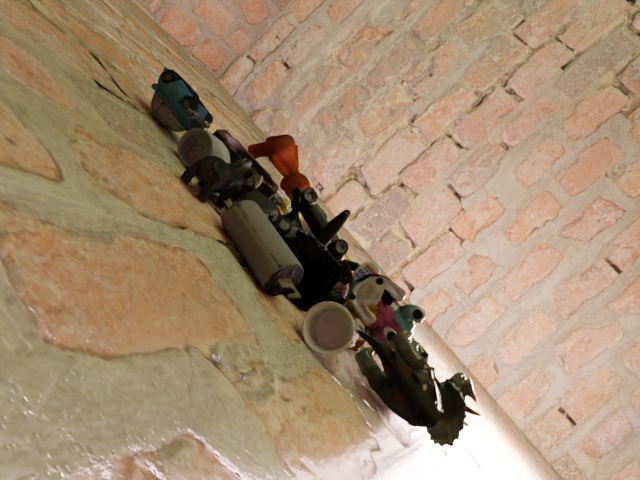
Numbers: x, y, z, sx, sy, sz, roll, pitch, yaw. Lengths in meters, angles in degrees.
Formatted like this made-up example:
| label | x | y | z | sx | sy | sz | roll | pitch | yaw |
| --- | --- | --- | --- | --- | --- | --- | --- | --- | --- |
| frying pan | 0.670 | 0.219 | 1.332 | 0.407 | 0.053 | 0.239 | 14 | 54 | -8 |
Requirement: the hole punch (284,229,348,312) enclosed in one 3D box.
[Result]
| label | x | y | z | sx | sy | sz | roll | pitch | yaw |
| --- | --- | --- | --- | --- | --- | --- | --- | --- | --- |
| hole punch | -0.030 | 0.054 | 1.009 | 0.142 | 0.116 | 0.092 | 46 | -1 | -16 |

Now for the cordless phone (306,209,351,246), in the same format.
| label | x | y | z | sx | sy | sz | roll | pitch | yaw |
| --- | --- | --- | --- | --- | --- | --- | --- | --- | --- |
| cordless phone | -0.002 | -0.003 | 1.176 | 0.089 | 0.184 | 0.146 | 43 | 7 | -2 |

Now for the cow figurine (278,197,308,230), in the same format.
| label | x | y | z | sx | sy | sz | roll | pitch | yaw |
| --- | --- | --- | --- | --- | --- | --- | --- | --- | --- |
| cow figurine | -0.093 | -0.051 | 1.337 | 0.167 | 0.098 | 0.068 | 4 | 46 | -53 |

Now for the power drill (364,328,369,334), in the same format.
| label | x | y | z | sx | sy | sz | roll | pitch | yaw |
| --- | --- | --- | --- | --- | --- | --- | --- | --- | --- |
| power drill | 0.118 | 0.174 | 1.363 | 0.231 | 0.086 | 0.207 | 39 | 15 | -45 |

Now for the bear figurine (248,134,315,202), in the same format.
| label | x | y | z | sx | sy | sz | roll | pitch | yaw |
| --- | --- | --- | --- | --- | --- | --- | --- | --- | --- |
| bear figurine | -0.100 | -0.195 | 1.517 | 0.132 | 0.120 | 0.195 | 0 | -62 | 40 |

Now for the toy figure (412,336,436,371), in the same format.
| label | x | y | z | sx | sy | sz | roll | pitch | yaw |
| --- | --- | --- | --- | --- | --- | --- | --- | --- | --- |
| toy figure | 0.221 | 0.280 | 1.403 | 0.180 | 0.082 | 0.089 | 55 | 7 | 30 |

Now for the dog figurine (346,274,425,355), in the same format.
| label | x | y | z | sx | sy | sz | roll | pitch | yaw |
| --- | --- | --- | --- | --- | --- | --- | --- | --- | --- |
| dog figurine | 0.136 | 0.179 | 1.151 | 0.192 | 0.108 | 0.219 | 43 | -16 | 17 |

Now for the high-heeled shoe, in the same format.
| label | x | y | z | sx | sy | sz | roll | pitch | yaw |
| --- | --- | --- | --- | --- | --- | --- | --- | --- | --- |
| high-heeled shoe | -0.124 | -0.027 | 1.179 | 0.086 | 0.145 | 0.248 | 36 | 29 | 31 |

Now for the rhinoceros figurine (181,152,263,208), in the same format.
| label | x | y | z | sx | sy | sz | roll | pitch | yaw |
| --- | --- | --- | --- | --- | --- | --- | --- | --- | --- |
| rhinoceros figurine | -0.183 | -0.125 | 1.045 | 0.073 | 0.112 | 0.190 | 47 | 14 | 12 |

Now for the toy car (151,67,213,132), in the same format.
| label | x | y | z | sx | sy | sz | roll | pitch | yaw |
| --- | --- | --- | --- | --- | --- | --- | --- | --- | --- |
| toy car | -0.316 | -0.293 | 1.190 | 0.162 | 0.103 | 0.109 | 56 | 7 | 24 |

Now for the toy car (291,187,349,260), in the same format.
| label | x | y | z | sx | sy | sz | roll | pitch | yaw |
| --- | --- | --- | --- | --- | --- | --- | --- | --- | --- |
| toy car | 0.000 | -0.038 | 1.266 | 0.202 | 0.053 | 0.089 | 59 | -24 | 0 |

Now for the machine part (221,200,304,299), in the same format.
| label | x | y | z | sx | sy | sz | roll | pitch | yaw |
| --- | --- | --- | --- | --- | --- | --- | --- | --- | --- |
| machine part | -0.101 | 0.011 | 0.928 | 0.243 | 0.079 | 0.079 | 51 | 7 | 31 |

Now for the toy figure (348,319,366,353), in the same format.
| label | x | y | z | sx | sy | sz | roll | pitch | yaw |
| --- | --- | --- | --- | --- | --- | --- | --- | --- | --- |
| toy figure | 0.056 | 0.183 | 1.038 | 0.154 | 0.058 | 0.064 | 39 | 50 | -60 |

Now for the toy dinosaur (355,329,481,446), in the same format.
| label | x | y | z | sx | sy | sz | roll | pitch | yaw |
| --- | --- | --- | --- | --- | --- | --- | --- | --- | --- |
| toy dinosaur | 0.175 | 0.276 | 0.976 | 0.192 | 0.131 | 0.404 | 51 | 10 | 32 |

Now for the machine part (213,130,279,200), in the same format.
| label | x | y | z | sx | sy | sz | roll | pitch | yaw |
| --- | --- | --- | --- | --- | --- | --- | --- | --- | --- |
| machine part | -0.197 | -0.164 | 1.286 | 0.201 | 0.087 | 0.201 | 48 | 7 | -9 |

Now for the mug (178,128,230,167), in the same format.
| label | x | y | z | sx | sy | sz | roll | pitch | yaw |
| --- | --- | --- | --- | --- | --- | --- | --- | --- | --- |
| mug | -0.230 | -0.168 | 1.120 | 0.107 | 0.081 | 0.109 | 11 | 64 | -69 |

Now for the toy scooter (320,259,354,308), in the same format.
| label | x | y | z | sx | sy | sz | roll | pitch | yaw |
| --- | --- | --- | --- | --- | --- | --- | --- | --- | --- |
| toy scooter | 0.034 | 0.093 | 1.176 | 0.183 | 0.075 | 0.135 | 45 | 38 | -62 |
